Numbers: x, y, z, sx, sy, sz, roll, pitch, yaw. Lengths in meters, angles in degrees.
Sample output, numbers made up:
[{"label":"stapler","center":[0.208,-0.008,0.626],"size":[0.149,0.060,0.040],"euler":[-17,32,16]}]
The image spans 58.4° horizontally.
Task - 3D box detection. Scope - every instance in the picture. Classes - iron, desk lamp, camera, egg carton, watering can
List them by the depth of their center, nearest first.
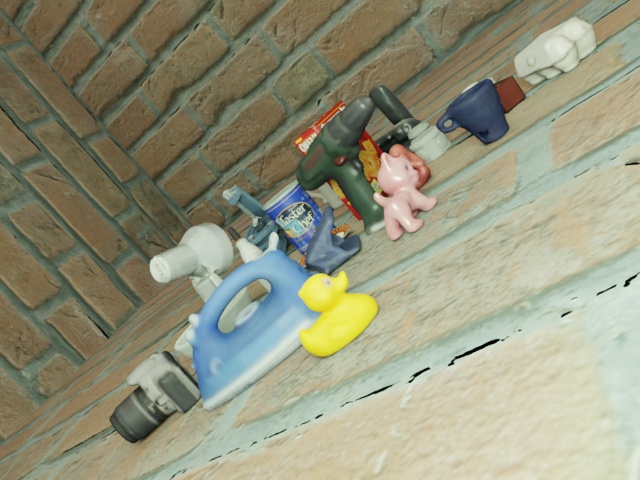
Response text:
[{"label":"iron","center":[-0.108,0.115,0.829],"size":[0.258,0.141,0.118],"euler":[-41,11,-6]},{"label":"camera","center":[-0.282,0.256,0.951],"size":[0.137,0.101,0.143],"euler":[-42,11,-14]},{"label":"egg carton","center":[0.436,-0.351,1.074],"size":[0.107,0.069,0.150],"euler":[-42,11,-11]},{"label":"desk lamp","center":[-0.243,0.087,1.202],"size":[0.117,0.214,0.203],"euler":[-32,13,33]},{"label":"watering can","center":[0.021,-0.190,1.485],"size":[0.173,0.194,0.100],"euler":[-42,11,-11]}]

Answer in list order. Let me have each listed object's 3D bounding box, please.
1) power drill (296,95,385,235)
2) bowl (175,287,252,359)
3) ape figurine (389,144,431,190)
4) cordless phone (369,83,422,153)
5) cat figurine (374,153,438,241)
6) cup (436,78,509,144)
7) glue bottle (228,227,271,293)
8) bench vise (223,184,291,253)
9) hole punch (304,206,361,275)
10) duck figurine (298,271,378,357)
[{"label":"power drill","center":[0.067,-0.120,1.012],"size":[0.229,0.208,0.076],"euler":[-29,16,45]},{"label":"bowl","center":[-0.177,0.163,1.040],"size":[0.167,0.075,0.167],"euler":[-38,11,9]},{"label":"ape figurine","center":[0.162,-0.137,1.074],"size":[0.077,0.092,0.076],"euler":[-26,17,50]},{"label":"cordless phone","center":[0.164,-0.280,1.396],"size":[0.147,0.185,0.094],"euler":[-31,14,36]},{"label":"cat figurine","center":[0.122,-0.080,0.908],"size":[0.067,0.118,0.128],"euler":[-29,15,43]},{"label":"cup","center":[0.267,-0.203,0.979],"size":[0.117,0.095,0.091],"euler":[-38,11,7]},{"label":"glue bottle","center":[-0.105,0.045,1.016],"size":[0.037,0.173,0.078],"euler":[-39,11,3]},{"label":"bench vise","center":[-0.157,-0.055,1.467],"size":[0.121,0.220,0.207],"euler":[-38,11,10]},{"label":"hole punch","center":[0.009,0.004,1.018],"size":[0.101,0.091,0.108],"euler":[-38,11,9]},{"label":"duck figurine","center":[0.009,0.085,0.707],"size":[0.104,0.086,0.077],"euler":[-41,11,-5]}]
